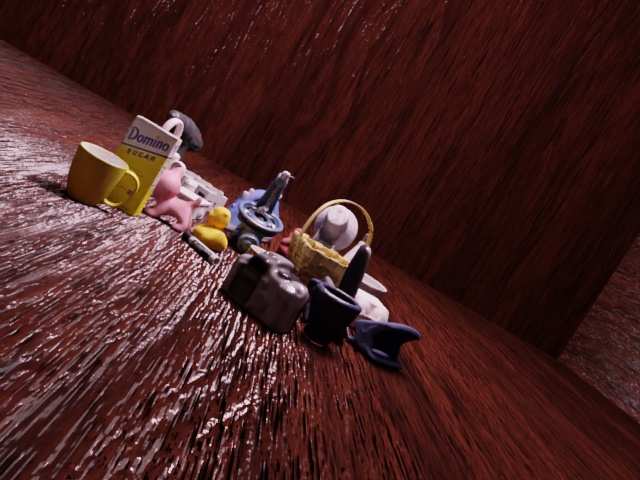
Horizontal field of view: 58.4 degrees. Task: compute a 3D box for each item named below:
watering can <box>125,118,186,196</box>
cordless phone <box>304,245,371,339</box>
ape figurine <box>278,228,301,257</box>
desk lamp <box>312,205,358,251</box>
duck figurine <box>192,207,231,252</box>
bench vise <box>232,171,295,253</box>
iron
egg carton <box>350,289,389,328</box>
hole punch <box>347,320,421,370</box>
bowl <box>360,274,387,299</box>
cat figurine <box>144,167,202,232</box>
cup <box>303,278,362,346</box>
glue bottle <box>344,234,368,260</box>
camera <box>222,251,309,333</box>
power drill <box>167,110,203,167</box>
[{"bbox_3d":[-0.403,-0.217,1.407,0.173,0.194,0.101,29,6,-13],"label":"watering can"},{"bbox_3d":[0.050,0.090,1.118,0.094,0.185,0.147,29,6,-11],"label":"cordless phone"},{"bbox_3d":[-0.074,0.008,1.634,0.078,0.092,0.076,26,7,-35],"label":"ape figurine"},{"bbox_3d":[0.014,0.005,1.504,0.118,0.213,0.203,31,6,5],"label":"desk lamp"},{"bbox_3d":[-0.224,-0.030,1.244,0.078,0.086,0.104,26,7,-35],"label":"duck figurine"},{"bbox_3d":[-0.148,-0.083,1.415,0.122,0.219,0.206,27,7,-29],"label":"bench vise"},{"bbox_3d":[-0.190,-0.085,1.606,0.118,0.141,0.259,33,6,20],"label":"iron"},{"bbox_3d":[0.094,0.159,1.313,0.107,0.069,0.150,29,6,-16],"label":"egg carton"},{"bbox_3d":[0.125,0.188,1.123,0.109,0.091,0.100,25,8,-41],"label":"hole punch"},{"bbox_3d":[0.095,0.126,1.572,0.167,0.074,0.167,30,6,-3],"label":"bowl"},{"bbox_3d":[-0.312,-0.095,1.210,0.128,0.117,0.067,30,6,-8],"label":"cat figurine"},{"bbox_3d":[0.004,0.129,1.007,0.117,0.095,0.092,35,7,36],"label":"cup"},{"bbox_3d":[0.099,0.057,1.687,0.078,0.173,0.037,27,7,-32],"label":"glue bottle"},{"bbox_3d":[-0.070,0.083,0.993,0.142,0.101,0.137,34,7,30],"label":"camera"},{"bbox_3d":[-0.397,-0.239,1.546,0.075,0.208,0.230,31,6,4],"label":"power drill"}]
